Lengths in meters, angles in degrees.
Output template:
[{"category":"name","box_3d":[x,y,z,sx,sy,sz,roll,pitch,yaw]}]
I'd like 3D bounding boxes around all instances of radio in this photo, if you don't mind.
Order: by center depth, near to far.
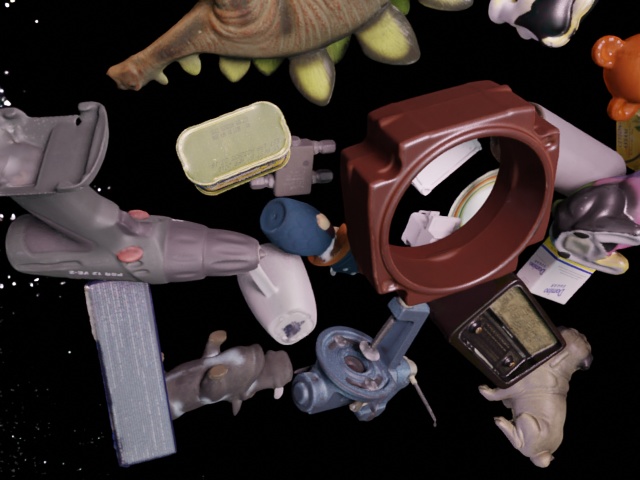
[{"category":"radio","box_3d":[0.267,0.130,0.807,0.131,0.073,0.229,-41,128,9]}]

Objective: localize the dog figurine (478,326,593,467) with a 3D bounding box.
[{"category":"dog figurine","box_3d":[0.389,0.255,0.891,0.121,0.172,0.190,22,121,-45]}]

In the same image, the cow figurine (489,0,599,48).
[{"category":"cow figurine","box_3d":[0.244,-0.264,0.500,0.068,0.098,0.167,21,114,-26]}]

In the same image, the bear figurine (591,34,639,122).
[{"category":"bear figurine","box_3d":[0.417,-0.215,0.591,0.196,0.132,0.120,-30,113,-7]}]

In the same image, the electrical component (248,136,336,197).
[{"category":"electrical component","box_3d":[-0.030,-0.079,0.569,0.094,0.021,0.063,-7,126,-16]}]

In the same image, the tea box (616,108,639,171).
[{"category":"tea box","box_3d":[0.472,-0.163,0.684,0.170,0.068,0.098,-28,130,-3]}]

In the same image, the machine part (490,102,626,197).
[{"category":"machine part","box_3d":[0.289,-0.101,0.649,0.243,0.079,0.079,17,116,-30]}]

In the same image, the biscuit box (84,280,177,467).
[{"category":"biscuit box","box_3d":[-0.200,0.133,0.574,0.063,0.059,0.202,-9,98,-18]}]

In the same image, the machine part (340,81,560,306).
[{"category":"machine part","box_3d":[0.129,-0.041,0.538,0.201,0.087,0.201,-17,126,-10]}]

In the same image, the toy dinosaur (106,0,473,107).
[{"category":"toy dinosaur","box_3d":[0.030,-0.237,0.432,0.471,0.105,0.198,-29,138,12]}]

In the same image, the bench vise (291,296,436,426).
[{"category":"bench vise","box_3d":[0.082,0.156,0.725,0.223,0.129,0.240,9,124,-30]}]

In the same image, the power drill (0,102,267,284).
[{"category":"power drill","box_3d":[-0.174,-0.024,0.457,0.232,0.086,0.207,-1,159,4]}]

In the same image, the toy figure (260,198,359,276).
[{"category":"toy figure","box_3d":[0.000,-0.001,0.611,0.154,0.064,0.058,28,76,-46]}]

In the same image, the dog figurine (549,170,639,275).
[{"category":"dog figurine","box_3d":[0.383,-0.064,0.604,0.219,0.192,0.108,-60,148,-18]}]

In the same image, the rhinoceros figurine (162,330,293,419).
[{"category":"rhinoceros figurine","box_3d":[-0.128,0.180,0.681,0.190,0.073,0.111,-13,127,-13]}]

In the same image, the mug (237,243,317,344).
[{"category":"mug","box_3d":[-0.048,0.056,0.604,0.081,0.107,0.109,-29,132,-2]}]
